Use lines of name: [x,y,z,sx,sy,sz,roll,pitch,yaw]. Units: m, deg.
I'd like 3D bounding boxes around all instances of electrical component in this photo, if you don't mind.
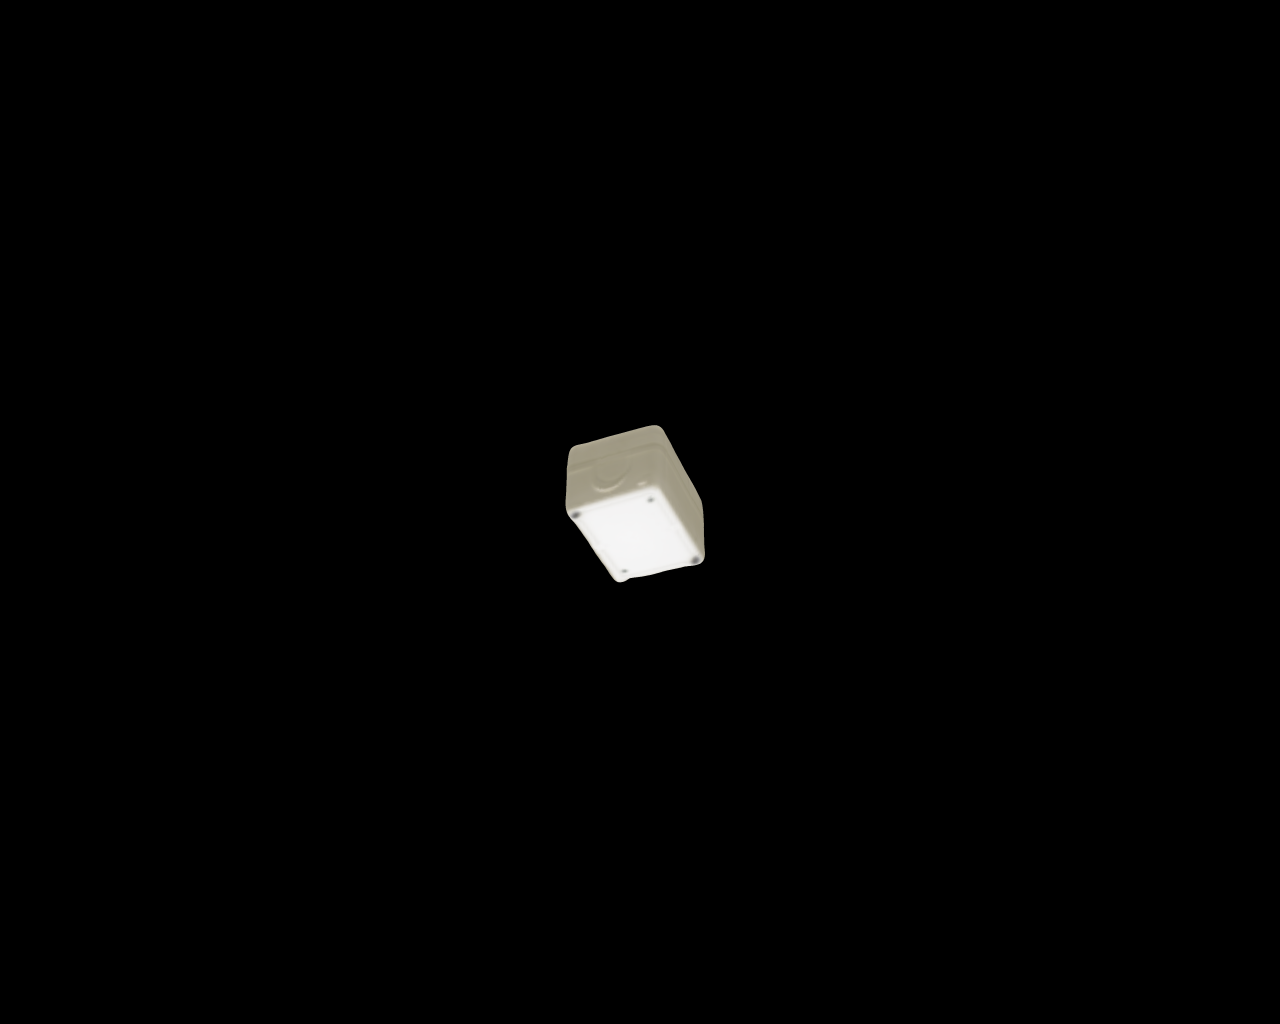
electrical component: [0.001,-0.003,0.650,0.062,0.061,0.096,-14,-42,17]
